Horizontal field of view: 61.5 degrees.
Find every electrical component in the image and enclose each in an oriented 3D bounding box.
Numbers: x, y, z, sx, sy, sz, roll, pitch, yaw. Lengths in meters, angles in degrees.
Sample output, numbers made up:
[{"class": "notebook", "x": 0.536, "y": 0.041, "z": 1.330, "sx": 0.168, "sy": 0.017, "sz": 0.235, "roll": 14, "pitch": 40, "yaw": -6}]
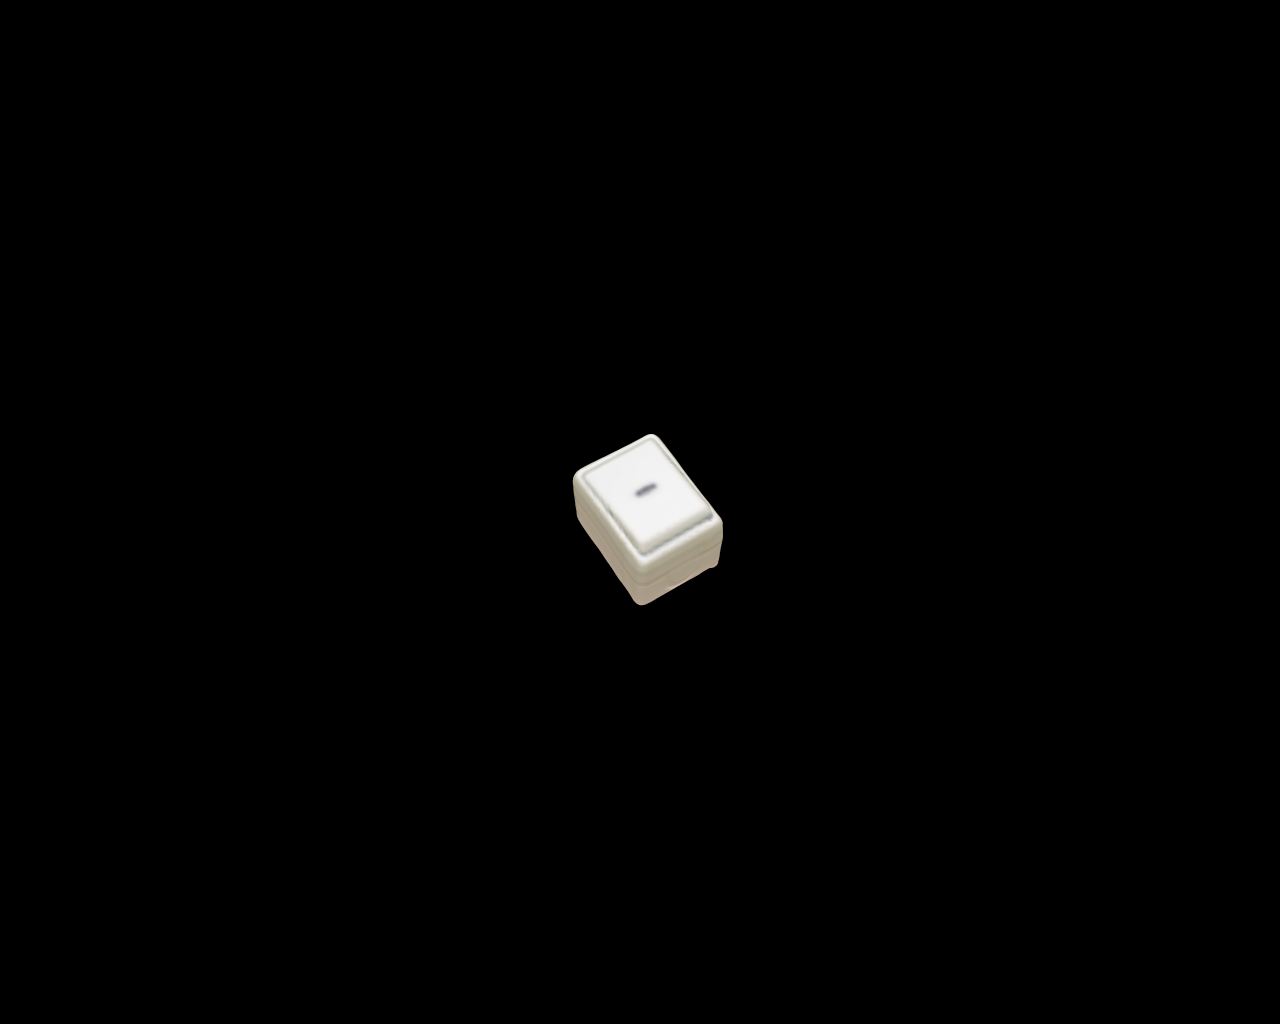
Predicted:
[{"class": "electrical component", "x": 0.001, "y": -0.003, "z": 0.650, "sx": 0.062, "sy": 0.096, "sz": 0.061, "roll": -28, "pitch": -28, "yaw": -16}]
